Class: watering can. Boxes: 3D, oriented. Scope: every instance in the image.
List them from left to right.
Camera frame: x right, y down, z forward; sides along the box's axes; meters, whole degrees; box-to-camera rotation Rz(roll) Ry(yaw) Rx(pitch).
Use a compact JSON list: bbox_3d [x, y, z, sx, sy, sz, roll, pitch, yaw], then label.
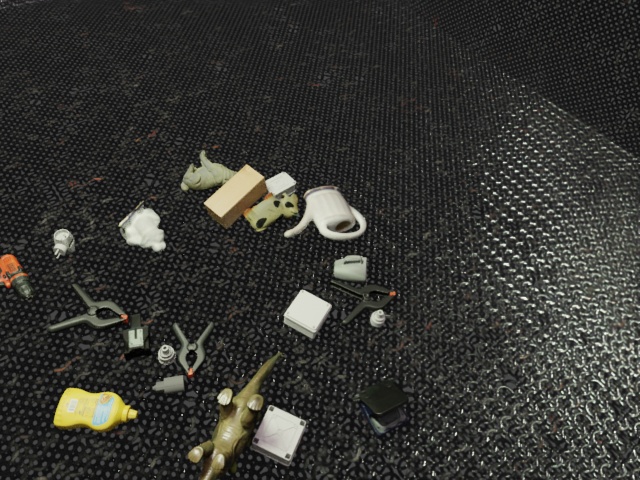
[{"bbox_3d":[0.005,-0.090,1.790,0.348,0.102,0.229,-1,50,-33],"label":"watering can"}]

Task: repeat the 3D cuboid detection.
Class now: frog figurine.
[{"bbox_3d":[-0.571,-0.028,1.695,0.158,0.121,0.140,47,40,-16],"label":"frog figurine"}]
